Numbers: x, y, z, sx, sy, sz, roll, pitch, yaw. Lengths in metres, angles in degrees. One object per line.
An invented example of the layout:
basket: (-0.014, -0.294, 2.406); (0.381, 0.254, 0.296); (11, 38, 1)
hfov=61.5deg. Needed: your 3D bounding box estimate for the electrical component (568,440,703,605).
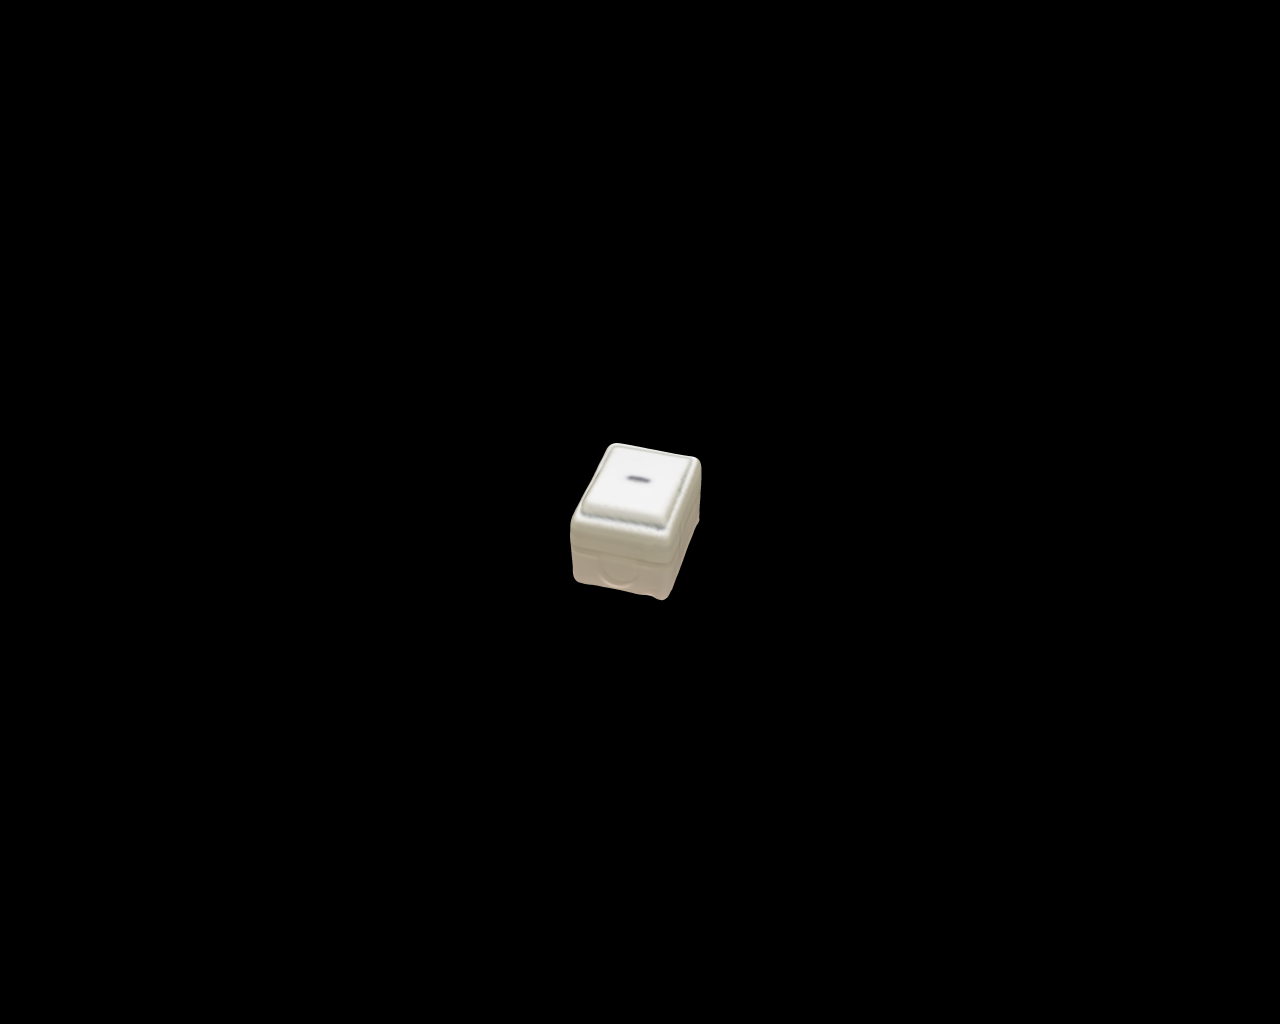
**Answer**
electrical component: (0.001, -0.003, 0.650); (0.062, 0.061, 0.096); (11, 43, 12)
